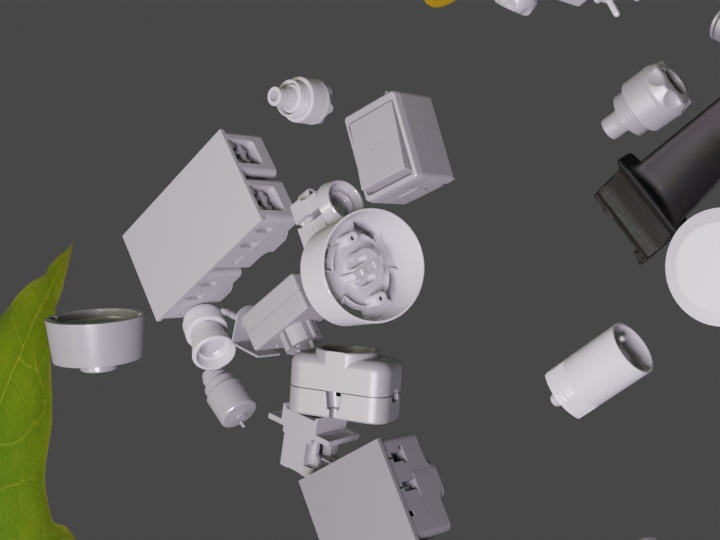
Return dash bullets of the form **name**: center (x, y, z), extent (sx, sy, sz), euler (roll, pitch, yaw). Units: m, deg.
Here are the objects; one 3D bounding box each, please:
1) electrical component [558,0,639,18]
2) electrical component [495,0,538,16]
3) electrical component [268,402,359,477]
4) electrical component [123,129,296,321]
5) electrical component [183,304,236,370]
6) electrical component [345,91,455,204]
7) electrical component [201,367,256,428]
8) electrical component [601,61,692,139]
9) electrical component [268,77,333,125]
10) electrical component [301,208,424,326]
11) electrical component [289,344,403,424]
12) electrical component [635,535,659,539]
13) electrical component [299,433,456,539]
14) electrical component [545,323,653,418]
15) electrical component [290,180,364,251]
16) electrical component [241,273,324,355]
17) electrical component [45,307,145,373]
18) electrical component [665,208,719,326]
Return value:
- **electrical component**: center (0.183, -0.225, 0.801), extent (0.083, 0.047, 0.075), euler (-37, 68, 36)
- **electrical component**: center (0.133, -0.235, 0.853), extent (0.035, 0.035, 0.061), euler (38, 112, 34)
- **electrical component**: center (-0.046, 0.159, 1.014), extent (0.081, 0.042, 0.063), euler (19, 105, 40)
- **electrical component**: center (-0.152, -0.042, 1.090), extent (0.186, 0.060, 0.105), euler (-40, 65, 34)
- **electrical component**: center (-0.155, 0.068, 1.097), extent (0.045, 0.045, 0.055), euler (-59, 36, 25)
- **electrical component**: center (0.030, -0.111, 0.929), extent (0.062, 0.061, 0.096), euler (-24, 75, 39)
- **electrical component**: center (-0.138, 0.124, 1.095), extent (0.078, 0.040, 0.040), euler (51, 122, 29)
- **electrical component**: center (0.206, -0.120, 0.786), extent (0.062, 0.043, 0.043), euler (-37, 67, 37)
- **electrical component**: center (-0.058, -0.159, 1.004), extent (0.043, 0.062, 0.043), euler (1, 92, 41)
- **electrical component**: center (0.000, 0.000, 0.937), extent (0.064, 0.099, 0.099), euler (-17, 80, 46)
- **electrical component**: center (-0.012, 0.099, 0.962), extent (0.095, 0.054, 0.059), euler (5, 95, 23)
- **electrical component**: center (0.197, 0.226, 0.803), extent (0.078, 0.040, 0.040), euler (-31, 71, 37)
- **electrical component**: center (0.032, 0.248, 0.935), extent (0.105, 0.060, 0.186), euler (-34, 69, 36)
- **electrical component**: center (0.177, 0.080, 0.815), extent (0.081, 0.043, 0.043), euler (-42, 65, 34)
- **electrical component**: center (-0.029, -0.052, 0.993), extent (0.055, 0.048, 0.066), euler (-34, 69, 45)
- **electrical component**: center (-0.059, 0.056, 1.020), extent (0.083, 0.047, 0.075), euler (-39, 66, 35)
- **electrical component**: center (-0.290, 0.080, 1.187), extent (0.108, 0.108, 0.060), euler (5, 100, 41)
- **electrical component**: center (0.256, -0.002, 0.738), extent (0.080, 0.051, 0.080), euler (1, 92, 41)
